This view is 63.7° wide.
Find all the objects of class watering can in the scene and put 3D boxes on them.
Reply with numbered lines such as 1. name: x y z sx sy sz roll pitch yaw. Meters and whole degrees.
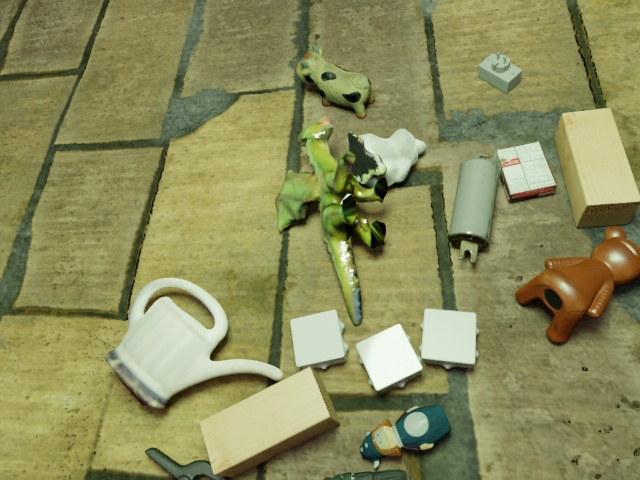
1. watering can: -0.251 0.214 0.955 0.351 0.102 0.226 34 76 26

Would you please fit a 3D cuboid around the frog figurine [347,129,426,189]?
1. frog figurine: 0.139 -0.177 1.093 0.161 0.120 0.139 -19 42 -39

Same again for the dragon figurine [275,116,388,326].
1. dragon figurine: 0.003 -0.052 1.036 0.243 0.122 0.411 4 87 45
